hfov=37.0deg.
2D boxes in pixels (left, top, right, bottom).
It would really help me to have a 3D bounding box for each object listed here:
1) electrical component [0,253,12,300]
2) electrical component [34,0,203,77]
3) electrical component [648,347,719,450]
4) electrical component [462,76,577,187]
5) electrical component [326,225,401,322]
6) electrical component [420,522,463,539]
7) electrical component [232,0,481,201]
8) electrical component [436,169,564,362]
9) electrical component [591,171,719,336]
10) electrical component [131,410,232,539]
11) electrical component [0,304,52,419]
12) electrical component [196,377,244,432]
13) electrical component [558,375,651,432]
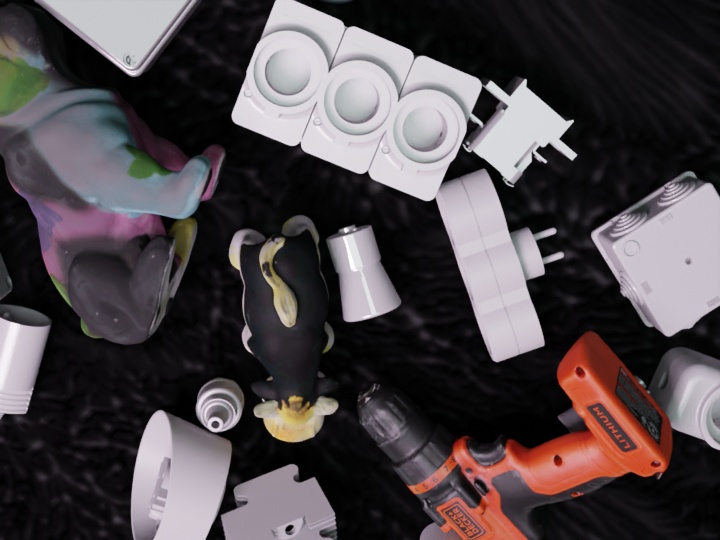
[{"bbox_3d":[-0.295,-0.015,0.730,0.056,0.108,0.108,-17,102,3],"label":"electrical component"},{"bbox_3d":[-0.159,-0.205,0.722,0.109,0.056,0.108,38,98,-10],"label":"electrical component"},{"bbox_3d":[0.273,0.101,0.806,0.095,0.059,0.053,20,100,-7],"label":"electrical component"},{"bbox_3d":[0.110,-0.098,0.766,0.081,0.042,0.063,38,101,-9],"label":"electrical component"},{"bbox_3d":[0.000,0.000,0.782,0.044,0.044,0.065,-17,98,1],"label":"electrical component"},{"bbox_3d":[0.063,0.225,0.817,0.040,0.078,0.040,3,112,7],"label":"electrical component"},{"bbox_3d":[-0.003,-0.118,0.745,0.150,0.061,0.089,22,100,-7],"label":"electrical component"},{"bbox_3d":[0.110,-0.008,0.779,0.074,0.052,0.138,-20,102,1],"label":"electrical component"},{"bbox_3d":[0.233,-0.011,0.786,0.100,0.048,0.099,-33,102,4],"label":"electrical component"},{"bbox_3d":[-0.134,0.158,0.782,0.064,0.099,0.099,21,100,-13],"label":"electrical component"},{"bbox_3d":[-0.256,0.070,0.783,0.043,0.043,0.081,17,101,-6],"label":"electrical component"},{"bbox_3d":[-0.103,0.102,0.788,0.035,0.061,0.035,-1,103,-3],"label":"electrical component"},{"bbox_3d":[0.188,0.106,0.813,0.065,0.044,0.044,-43,101,2],"label":"electrical component"}]
